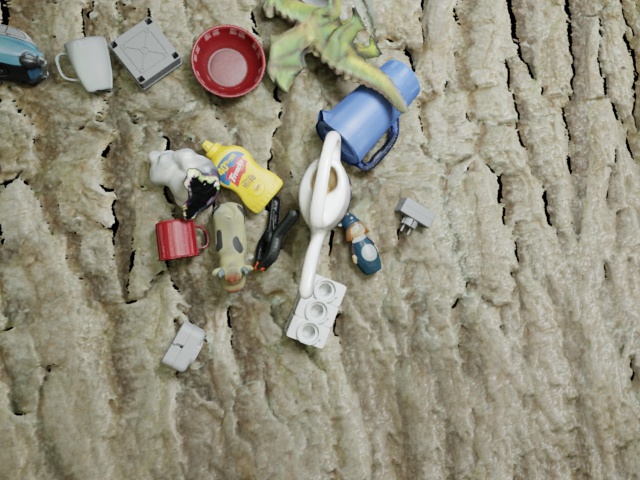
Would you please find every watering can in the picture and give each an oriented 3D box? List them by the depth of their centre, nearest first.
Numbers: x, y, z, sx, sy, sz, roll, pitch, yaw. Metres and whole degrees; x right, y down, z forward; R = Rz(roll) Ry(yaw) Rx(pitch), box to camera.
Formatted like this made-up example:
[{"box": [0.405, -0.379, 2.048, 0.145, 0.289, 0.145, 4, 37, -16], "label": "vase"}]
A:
[{"box": [0.003, -0.056, 1.104, 0.104, 0.348, 0.224, 10, -1, 7], "label": "watering can"}]

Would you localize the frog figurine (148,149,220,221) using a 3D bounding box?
[{"box": [-0.293, -0.134, 1.105, 0.124, 0.134, 0.161, -31, 48, -29], "label": "frog figurine"}]

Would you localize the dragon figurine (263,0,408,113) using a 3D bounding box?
[{"box": [0.001, -0.407, 1.134, 0.241, 0.414, 0.122, -27, -11, 12], "label": "dragon figurine"}]
